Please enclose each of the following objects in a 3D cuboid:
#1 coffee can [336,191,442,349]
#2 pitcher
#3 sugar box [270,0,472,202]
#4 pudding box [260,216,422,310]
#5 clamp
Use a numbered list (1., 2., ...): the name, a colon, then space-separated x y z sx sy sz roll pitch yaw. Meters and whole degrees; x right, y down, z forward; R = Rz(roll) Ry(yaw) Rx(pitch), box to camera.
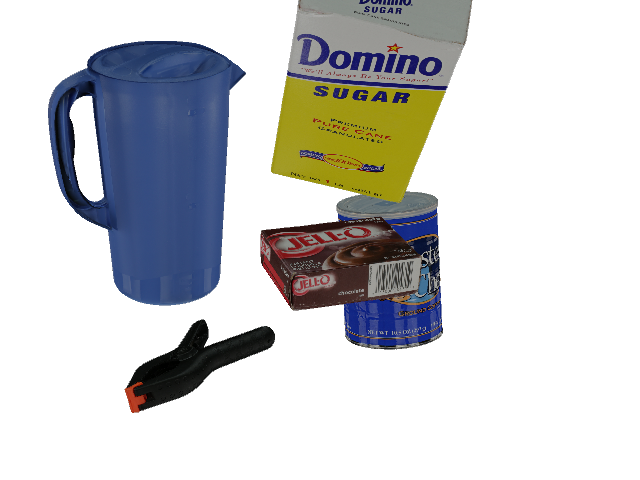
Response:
1. coffee can: 0.071 0.028 1.091 0.103 0.140 0.103 -4 14 1
2. pitcher: -0.161 -0.062 1.029 0.149 0.243 0.144 10 27 14
3. sugar box: 0.024 -0.090 0.640 0.093 0.048 0.176 12 -25 -1
4. pudding box: 0.015 0.017 0.881 0.113 0.039 0.090 -5 25 -18
5. clamp: -0.130 0.129 1.128 0.120 0.039 0.171 -9 20 36
